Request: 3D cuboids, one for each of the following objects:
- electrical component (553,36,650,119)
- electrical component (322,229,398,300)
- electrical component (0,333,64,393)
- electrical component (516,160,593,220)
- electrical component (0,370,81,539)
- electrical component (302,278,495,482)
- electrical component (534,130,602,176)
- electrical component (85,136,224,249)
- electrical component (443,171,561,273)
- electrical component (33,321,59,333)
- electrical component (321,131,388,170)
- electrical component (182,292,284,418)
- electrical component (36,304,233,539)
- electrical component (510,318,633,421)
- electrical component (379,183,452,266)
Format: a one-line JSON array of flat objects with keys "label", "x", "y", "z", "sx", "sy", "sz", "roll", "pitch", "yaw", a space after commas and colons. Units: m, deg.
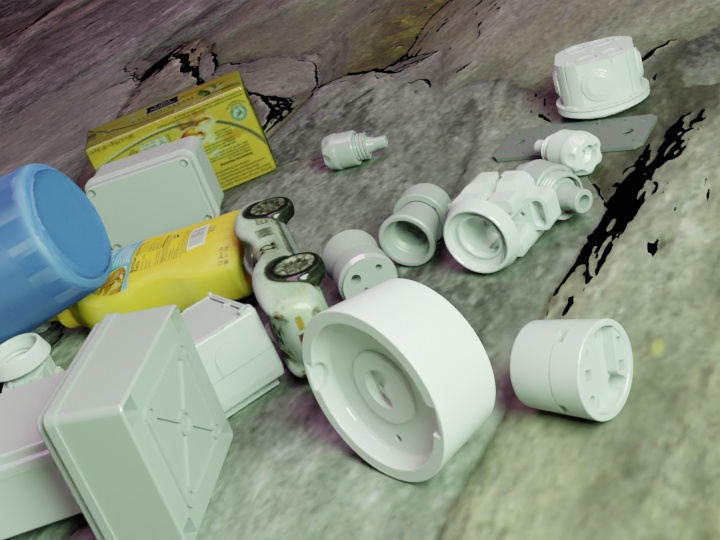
[{"label": "electrical component", "x": 0.207, "y": -0.166, "z": 0.932, "sx": 0.080, "sy": 0.051, "sz": 0.080, "roll": -15, "pitch": 23, "yaw": 7}, {"label": "electrical component", "x": 0.000, "y": 0.000, "z": 0.788, "sx": 0.045, "sy": 0.045, "sz": 0.055, "roll": -25, "pitch": 27, "yaw": -6}, {"label": "electrical component", "x": -0.247, "y": 0.081, "z": 0.806, "sx": 0.048, "sy": 0.055, "sz": 0.066, "roll": -22, "pitch": 27, "yaw": 0}, {"label": "electrical component", "x": 0.143, "y": -0.056, "z": 0.789, "sx": 0.043, "sy": 0.043, "sz": 0.062, "roll": -33, "pitch": 30, "yaw": -21}, {"label": "electrical component", "x": -0.220, "y": 0.121, "z": 0.702, "sx": 0.109, "sy": 0.056, "sz": 0.108, "roll": -20, "pitch": 21, "yaw": 4}, {"label": "electrical component", "x": 0.026, "y": 0.056, "z": 0.600, "sx": 0.060, "sy": 0.108, "sz": 0.108, "roll": -33, "pitch": 28, "yaw": -34}, {"label": "electrical component", "x": 0.162, "y": -0.095, "z": 0.858, "sx": 0.035, "sy": 0.035, "sz": 0.061, "roll": -32, "pitch": 25, "yaw": -20}, {"label": "electrical component", "x": -0.195, "y": -0.071, "z": 1.028, "sx": 0.113, "sy": 0.078, "sz": 0.057, "roll": -17, "pitch": 24, "yaw": 9}, {"label": "electrical component", "x": 0.095, "y": -0.034, "z": 0.768, "sx": 0.078, "sy": 0.058, "sz": 0.057, "roll": 1, "pitch": 31, "yaw": 37}, {"label": "electrical component", "x": -0.295, "y": 0.022, "z": 0.942, "sx": 0.081, "sy": 0.063, "sz": 0.042, "roll": -8, "pitch": 30, "yaw": 27}, {"label": "electrical component", "x": -0.004, "y": -0.116, "z": 1.018, "sx": 0.061, "sy": 0.035, "sz": 0.035, "roll": -10, "pitch": 29, "yaw": 17}, {"label": "electrical component", "x": -0.103, "y": 0.059, "z": 0.742, "sx": 0.062, "sy": 0.061, "sz": 0.096, "roll": -32, "pitch": 20, "yaw": -22}, {"label": "electrical component", "x": -0.128, "y": 0.094, "z": 0.636, "sx": 0.056, "sy": 0.108, "sz": 0.108, "roll": -11, "pitch": 28, "yaw": 15}, {"label": "electrical component", "x": 0.116, "y": 0.053, "z": 0.594, "sx": 0.047, "sy": 0.055, "sz": 0.055, "roll": 1, "pitch": 34, "yaw": 44}, {"label": "electrical component", "x": 0.044, "y": -0.036, "z": 0.821, "sx": 0.045, "sy": 0.045, "sz": 0.055, "roll": -6, "pitch": 30, "yaw": 28}]
